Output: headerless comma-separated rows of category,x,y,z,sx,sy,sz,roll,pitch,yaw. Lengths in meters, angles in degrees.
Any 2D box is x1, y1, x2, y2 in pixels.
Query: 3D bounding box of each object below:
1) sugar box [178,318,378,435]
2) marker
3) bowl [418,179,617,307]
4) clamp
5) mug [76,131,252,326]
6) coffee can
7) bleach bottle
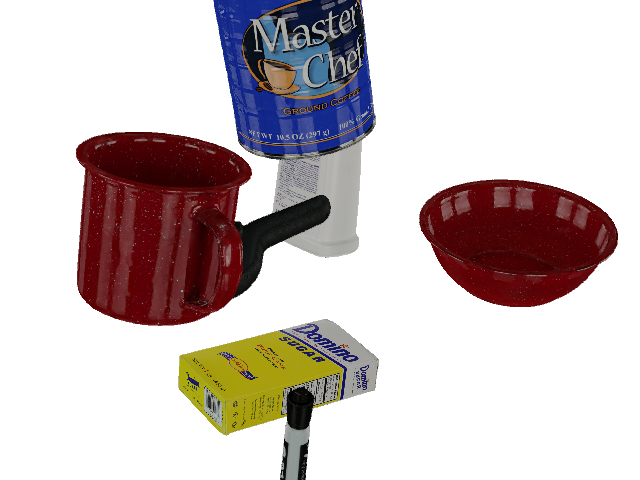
sugar box,-0.040,0.129,1.045,0.175,0.048,0.093,-14,32,-32
marker,-0.018,0.152,0.747,0.020,0.121,0.020,4,32,-3
bowl,0.160,0.008,0.886,0.162,0.055,0.162,1,30,-1
clamp,-0.083,-0.006,0.889,0.120,0.039,0.171,21,44,28
mug,-0.080,-0.002,0.572,0.093,0.081,0.117,-11,30,-43
coffee can,-0.019,-0.142,0.742,0.103,0.140,0.103,-7,31,4
bleach bottle,0.006,-0.116,1.131,0.067,0.251,0.103,-11,26,-43
